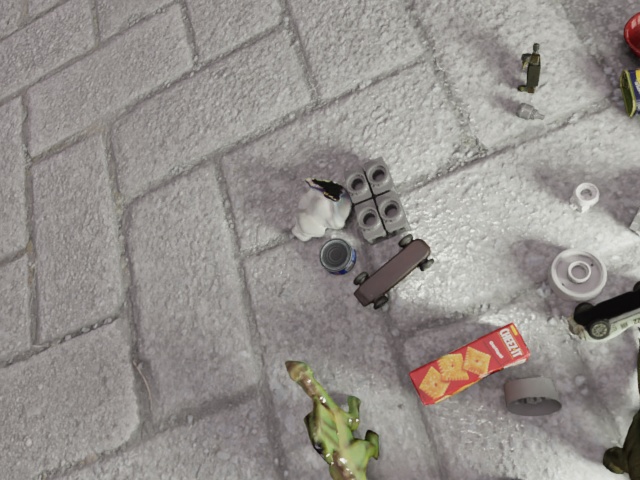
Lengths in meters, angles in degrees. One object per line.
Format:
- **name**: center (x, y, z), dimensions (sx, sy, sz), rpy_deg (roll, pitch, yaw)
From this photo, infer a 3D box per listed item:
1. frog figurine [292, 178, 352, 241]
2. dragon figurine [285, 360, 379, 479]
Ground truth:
- **frog figurine**: center (0.004, -0.064, 1.269), dimensions (0.138, 0.124, 0.156), rpy_deg (28, 120, 18)
- **dragon figurine**: center (0.032, 0.405, 0.984), dimensions (0.122, 0.239, 0.419), rpy_deg (-36, 51, 7)
